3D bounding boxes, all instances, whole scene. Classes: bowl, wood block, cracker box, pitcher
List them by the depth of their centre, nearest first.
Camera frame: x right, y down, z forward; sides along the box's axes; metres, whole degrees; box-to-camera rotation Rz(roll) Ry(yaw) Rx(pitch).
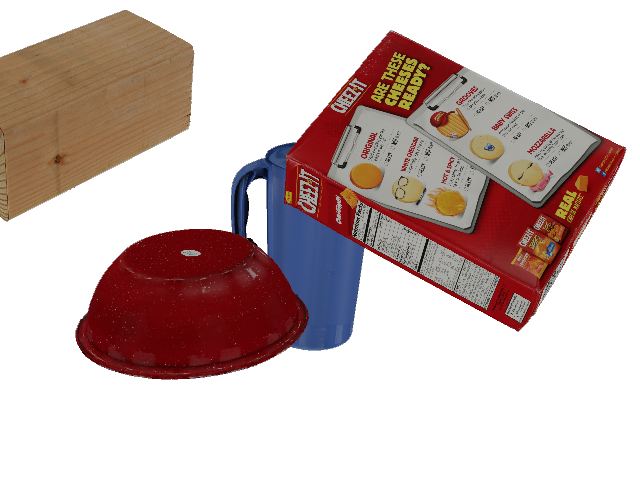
[{"bbox_3d":[-0.089,0.033,0.734,0.162,0.055,0.162,-2,22,0],"label":"bowl"},{"bbox_3d":[0.103,-0.049,0.830,0.214,0.164,0.072,29,-32,14],"label":"cracker box"},{"bbox_3d":[-0.211,-0.112,0.903,0.090,0.091,0.205,31,43,25],"label":"wood block"},{"bbox_3d":[-0.017,0.007,1.307,0.149,0.243,0.144,16,24,28],"label":"pitcher"}]

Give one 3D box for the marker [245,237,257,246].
[{"bbox_3d":[-0.069,0.052,0.950,0.020,0.121,0.020,6,28,-3],"label":"marker"}]
